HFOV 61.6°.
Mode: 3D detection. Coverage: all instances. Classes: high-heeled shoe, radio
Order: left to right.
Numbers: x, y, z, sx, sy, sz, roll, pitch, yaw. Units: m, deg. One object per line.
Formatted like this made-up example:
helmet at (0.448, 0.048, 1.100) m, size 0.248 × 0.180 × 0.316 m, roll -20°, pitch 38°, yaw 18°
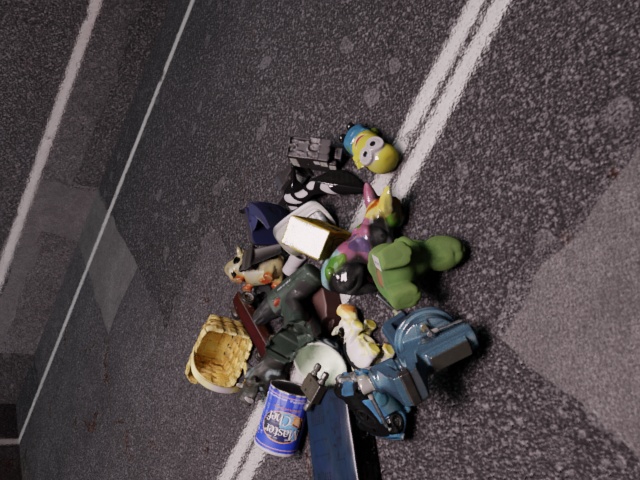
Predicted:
high-heeled shoe at (0.007, -0.103, 1.333) m, size 0.249 × 0.086 × 0.145 m, roll 21°, pitch 131°, yaw 34°
radio at (0.046, 0.417, 1.089) m, size 0.131 × 0.073 × 0.229 m, roll -33°, pitch 55°, yaw 39°

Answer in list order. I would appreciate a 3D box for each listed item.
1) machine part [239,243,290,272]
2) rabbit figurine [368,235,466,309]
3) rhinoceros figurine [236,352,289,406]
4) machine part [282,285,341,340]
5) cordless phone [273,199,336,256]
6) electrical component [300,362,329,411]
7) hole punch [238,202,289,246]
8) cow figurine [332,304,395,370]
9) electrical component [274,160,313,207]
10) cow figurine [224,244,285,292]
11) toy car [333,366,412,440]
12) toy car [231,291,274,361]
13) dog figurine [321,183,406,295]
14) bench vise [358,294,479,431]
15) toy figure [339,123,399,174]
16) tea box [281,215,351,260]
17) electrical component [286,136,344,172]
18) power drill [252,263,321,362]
machine part at (-0.143, 0.038, 1.372) m, size 0.139 × 0.039 × 0.084 m, roll -16°, pitch 38°, yaw 23°
rabbit figurine at (0.185, 0.046, 1.005) m, size 0.159 × 0.170 × 0.121 m, roll -174°, pitch 67°, yaw -81°
rhinoceros figurine at (-0.127, 0.320, 1.302) m, size 0.190 × 0.112 × 0.073 m, roll -55°, pitch 44°, yaw 10°
machine part at (-0.023, 0.171, 1.270) m, size 0.179 × 0.056 × 0.179 m, roll -19°, pitch 64°, yaw 45°
cordless phone at (-0.015, 0.010, 1.291) m, size 0.146 × 0.088 × 0.184 m, roll -35°, pitch 66°, yaw 15°
electrical component at (-0.015, 0.309, 1.129) m, size 0.094 × 0.021 × 0.063 m, roll -63°, pitch 32°, yaw 4°
hole punch at (-0.133, -0.053, 1.426) m, size 0.092 × 0.142 × 0.116 m, roll -34°, pitch 66°, yaw 41°
cow figurine at (0.077, 0.213, 1.127) m, size 0.168 × 0.068 × 0.098 m, roll 53°, pitch 125°, yaw 46°
electrical component at (-0.079, -0.148, 1.435) m, size 0.119 × 0.075 × 0.048 m, roll -56°, pitch 42°, yaw 26°
cow figurine at (-0.178, 0.073, 1.448) m, size 0.195 × 0.085 × 0.127 m, roll -7°, pitch 45°, yaw 32°
toy car at (0.108, 0.296, 1.023) m, size 0.103 × 0.161 × 0.109 m, roll -44°, pitch 12°, yaw -36°
toy car at (-0.167, 0.222, 1.400) m, size 0.202 × 0.053 × 0.089 m, roll 56°, pitch 137°, yaw 25°
dog figurine at (0.093, -0.007, 1.100) m, size 0.109 × 0.191 × 0.219 m, roll 15°, pitch 105°, yaw 58°
bench vise at (0.158, 0.194, 0.967) m, size 0.224 × 0.128 × 0.241 m, roll -37°, pitch 19°, yaw 2°
toy figure at (0.111, -0.211, 1.219) m, size 0.180 × 0.089 × 0.082 m, roll -128°, pitch 47°, yaw -56°
tea box at (-0.002, -0.004, 1.166) m, size 0.098 × 0.169 × 0.068 m, roll 23°, pitch 96°, yaw 18°
electrical component at (-0.009, -0.209, 1.321) m, size 0.115 × 0.134 × 0.058 m, roll 49°, pitch -130°, yaw -84°
power drill at (-0.077, 0.172, 1.199) m, size 0.232 × 0.086 × 0.207 m, roll -45°, pitch 19°, yaw 21°
